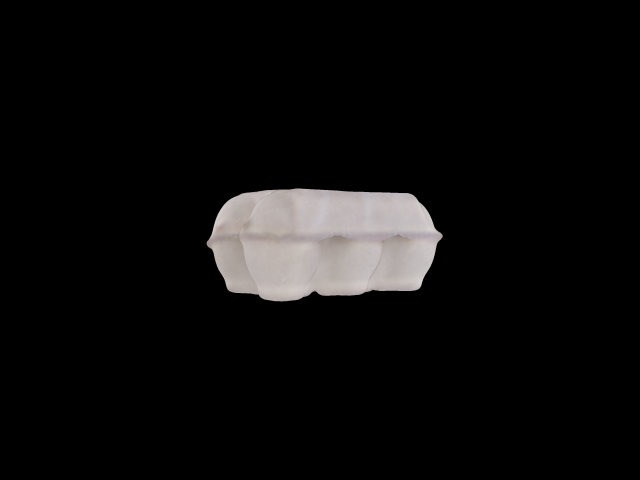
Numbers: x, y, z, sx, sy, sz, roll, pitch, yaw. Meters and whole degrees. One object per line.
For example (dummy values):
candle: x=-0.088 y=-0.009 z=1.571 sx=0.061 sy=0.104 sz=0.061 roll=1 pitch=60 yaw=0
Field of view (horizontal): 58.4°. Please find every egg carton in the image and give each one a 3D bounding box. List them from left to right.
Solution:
egg carton: x=0.004 y=0.001 z=0.400 sx=0.151 sy=0.069 sz=0.107 roll=-1 pitch=2 yaw=-34
